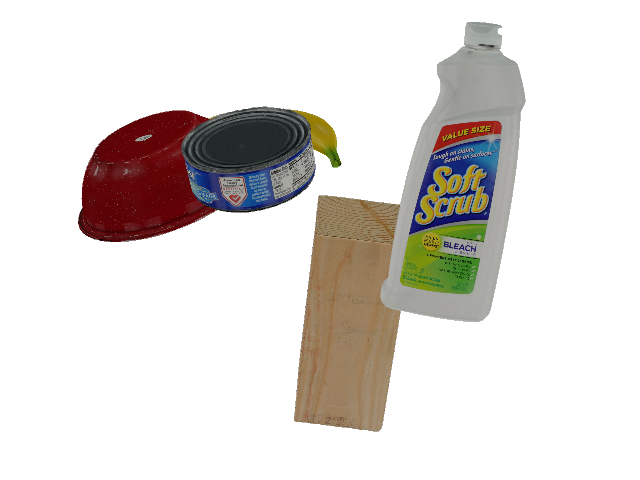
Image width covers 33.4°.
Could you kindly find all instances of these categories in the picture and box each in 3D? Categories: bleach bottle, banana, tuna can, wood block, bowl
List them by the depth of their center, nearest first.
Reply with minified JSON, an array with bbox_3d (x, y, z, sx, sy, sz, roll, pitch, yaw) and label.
[{"bbox_3d":[-0.047,-0.054,0.705,0.086,0.034,0.086,-7,33,4],"label":"tuna can"},{"bbox_3d":[-0.138,-0.064,0.897,0.162,0.055,0.162,-15,29,8],"label":"bowl"},{"bbox_3d":[0.115,-0.060,0.916,0.103,0.251,0.068,9,18,13],"label":"bleach bottle"},{"bbox_3d":[0.030,0.071,1.036,0.090,0.206,0.090,7,26,0],"label":"wood block"},{"bbox_3d":[-0.063,-0.129,1.257,0.198,0.037,0.069,8,40,17],"label":"banana"}]
